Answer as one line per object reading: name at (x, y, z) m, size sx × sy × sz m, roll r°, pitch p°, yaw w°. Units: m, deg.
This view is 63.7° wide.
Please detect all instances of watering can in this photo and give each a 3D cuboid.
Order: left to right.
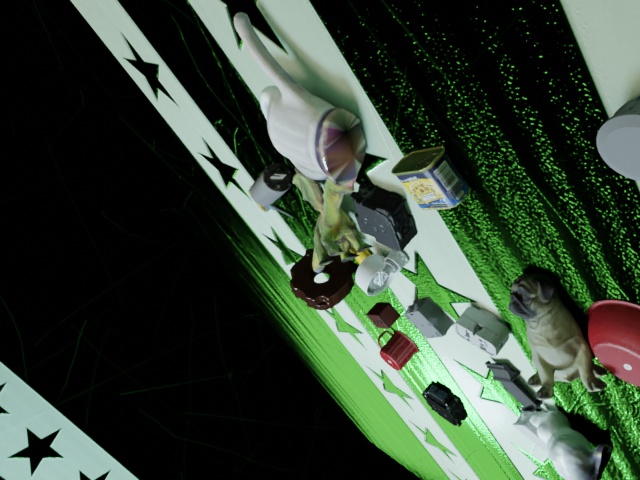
watering can at (-0.035, -0.223, 0.910) m, size 0.227 × 0.105 × 0.340 m, roll 30°, pitch -24°, yaw 36°

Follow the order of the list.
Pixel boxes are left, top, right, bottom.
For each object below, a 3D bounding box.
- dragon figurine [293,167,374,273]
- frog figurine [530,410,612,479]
dragon figurine at (0.004, -0.060, 1.188) m, size 0.123 × 0.244 × 0.405 m, roll -19°, pitch -7°, yaw -23°
frog figurine at (0.507, 0.429, 1.075) m, size 0.160 × 0.122 × 0.137 m, roll 18°, pitch 7°, yaw 43°
